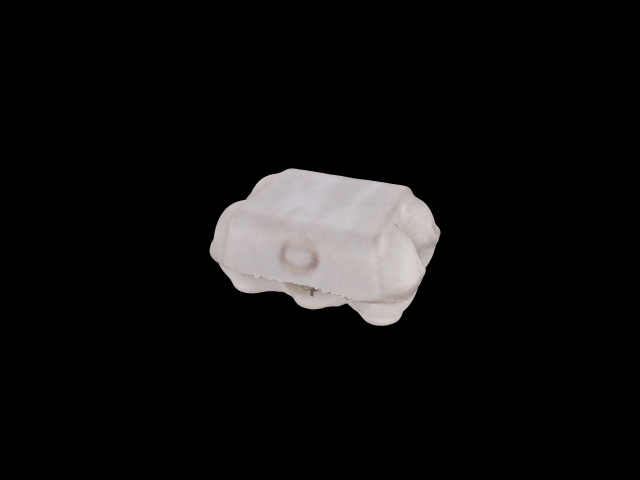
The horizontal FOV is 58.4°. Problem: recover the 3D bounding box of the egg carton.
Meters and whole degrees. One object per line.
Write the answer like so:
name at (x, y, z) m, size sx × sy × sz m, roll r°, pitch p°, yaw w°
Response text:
egg carton at (0.004, 0.001, 0.400) m, size 0.150 × 0.069 × 0.107 m, roll 11°, pitch 32°, yaw 18°
